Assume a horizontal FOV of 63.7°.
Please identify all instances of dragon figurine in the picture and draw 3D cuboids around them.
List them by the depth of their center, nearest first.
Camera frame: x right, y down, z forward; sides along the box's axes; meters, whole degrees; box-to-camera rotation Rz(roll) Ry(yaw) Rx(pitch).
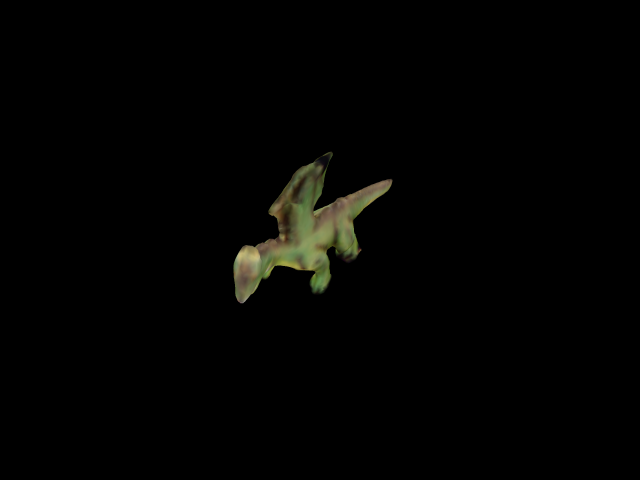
[{"bbox_3d":[0.003,-0.043,0.850,0.123,0.416,0.237,33,-27,19],"label":"dragon figurine"}]
